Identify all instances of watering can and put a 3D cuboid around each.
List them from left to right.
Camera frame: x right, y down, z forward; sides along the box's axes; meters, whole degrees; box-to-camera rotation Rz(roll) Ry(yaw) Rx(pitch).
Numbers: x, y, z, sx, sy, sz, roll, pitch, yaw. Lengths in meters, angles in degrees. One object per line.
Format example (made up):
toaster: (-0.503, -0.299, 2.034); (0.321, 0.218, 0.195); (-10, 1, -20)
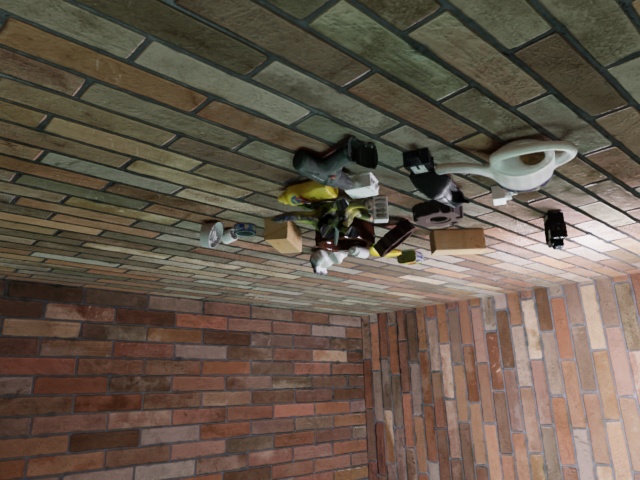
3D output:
watering can: (0.497, -0.196, 1.380); (0.346, 0.105, 0.222); (-9, -17, 22)

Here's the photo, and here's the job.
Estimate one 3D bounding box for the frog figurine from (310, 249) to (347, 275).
frog figurine: (0.036, 0.077, 2.348); (0.136, 0.158, 0.125); (30, 19, -45)

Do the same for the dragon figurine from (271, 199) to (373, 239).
dragon figurine: (0.005, -0.083, 1.646); (0.410, 0.121, 0.244); (2, 8, -25)
